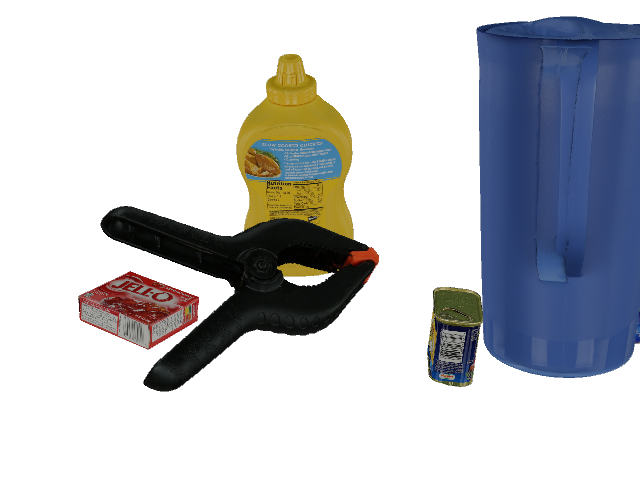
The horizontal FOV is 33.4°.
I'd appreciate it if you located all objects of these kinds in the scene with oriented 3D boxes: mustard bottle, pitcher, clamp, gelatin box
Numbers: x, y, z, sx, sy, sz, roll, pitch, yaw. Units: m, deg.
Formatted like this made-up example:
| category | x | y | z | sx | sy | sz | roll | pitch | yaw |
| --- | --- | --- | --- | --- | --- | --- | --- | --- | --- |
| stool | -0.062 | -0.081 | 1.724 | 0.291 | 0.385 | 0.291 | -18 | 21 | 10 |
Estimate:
| category | x | y | z | sx | sy | sz | roll | pitch | yaw |
| --- | --- | --- | --- | --- | --- | --- | --- | --- | --- |
| mustard bottle | -0.021 | -0.063 | 0.894 | 0.096 | 0.192 | 0.058 | 0 | 31 | 3 |
| pitcher | 0.169 | -0.030 | 0.738 | 0.149 | 0.243 | 0.145 | -9 | 18 | -27 |
| clamp | -0.049 | 0.017 | 0.654 | 0.171 | 0.120 | 0.039 | -14 | -21 | -32 |
| gelatin box | -0.172 | 0.064 | 1.008 | 0.089 | 0.030 | 0.073 | 19 | 27 | 28 |

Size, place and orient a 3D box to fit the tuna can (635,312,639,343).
| category | x | y | z | sx | sy | sz | roll | pitch | yaw |
| --- | --- | --- | --- | --- | --- | --- | --- | --- | --- |
| tuna can | 0.275 | 0.055 | 0.984 | 0.034 | 0.086 | 0.086 | -11 | -2 | 12 |

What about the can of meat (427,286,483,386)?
| category | x | y | z | sx | sy | sz | roll | pitch | yaw |
| --- | --- | --- | --- | --- | --- | --- | --- | --- | --- |
| can of meat | 0.157 | 0.113 | 1.259 | 0.057 | 0.084 | 0.102 | 6 | 20 | 3 |
